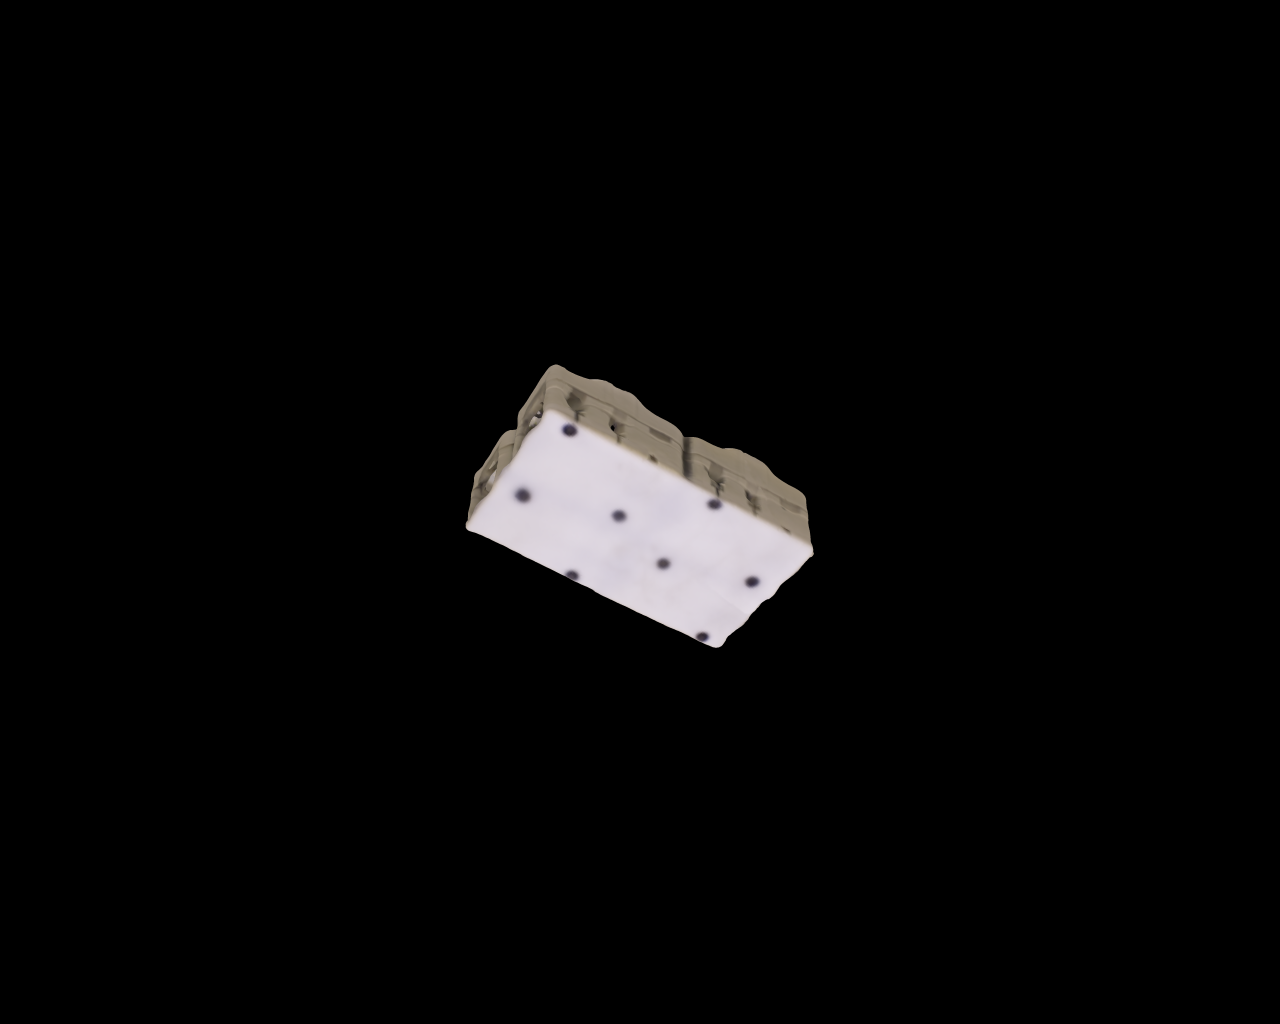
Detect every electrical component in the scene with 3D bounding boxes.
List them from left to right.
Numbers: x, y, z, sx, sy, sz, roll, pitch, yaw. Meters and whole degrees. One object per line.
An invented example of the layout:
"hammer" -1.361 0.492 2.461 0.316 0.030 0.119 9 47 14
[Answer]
"electrical component" 0.001 -0.003 0.650 0.186 0.105 0.060 27 33 -19
